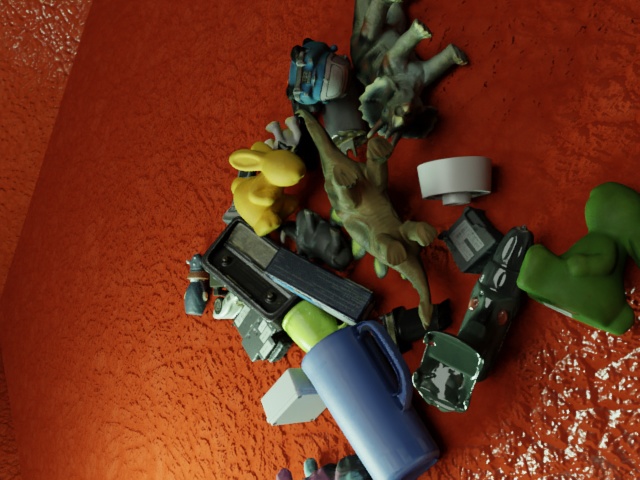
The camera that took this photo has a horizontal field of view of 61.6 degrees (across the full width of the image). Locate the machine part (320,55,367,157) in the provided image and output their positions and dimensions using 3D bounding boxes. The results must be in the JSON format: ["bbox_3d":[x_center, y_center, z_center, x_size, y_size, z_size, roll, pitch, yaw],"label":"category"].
[{"bbox_3d":[0.039,-0.261,1.022,0.079,0.079,0.243,-28,63,42],"label":"machine part"}]

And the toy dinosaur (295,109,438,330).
[{"bbox_3d":[0.064,-0.067,0.871,0.198,0.105,0.471,100,147,-66],"label":"toy dinosaur"}]

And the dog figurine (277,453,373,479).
[{"bbox_3d":[0.029,0.454,0.910,0.219,0.108,0.191,-9,77,44],"label":"dog figurine"}]

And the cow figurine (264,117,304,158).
[{"bbox_3d":[-0.073,-0.171,1.118,0.167,0.068,0.098,115,136,-63],"label":"cow figurine"}]

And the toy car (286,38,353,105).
[{"bbox_3d":[0.005,-0.286,0.928,0.103,0.162,0.109,10,111,5],"label":"toy car"}]

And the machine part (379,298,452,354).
[{"bbox_3d":[0.153,0.137,0.869,0.139,0.039,0.084,-32,54,43],"label":"machine part"}]

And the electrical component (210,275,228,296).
[{"bbox_3d":[-0.235,0.085,1.301,0.078,0.045,0.102,-12,77,17],"label":"electrical component"}]

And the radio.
[{"bbox_3d":[-0.122,0.067,1.074,0.230,0.073,0.131,35,77,27],"label":"radio"}]

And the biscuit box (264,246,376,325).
[{"bbox_3d":[-0.001,0.083,0.963,0.203,0.059,0.063,27,74,23],"label":"biscuit box"}]

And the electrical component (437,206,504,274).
[{"bbox_3d":[0.236,0.017,0.787,0.075,0.047,0.119,-48,50,32],"label":"electrical component"}]

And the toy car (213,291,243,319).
[{"bbox_3d":[-0.167,0.121,1.194,0.201,0.073,0.056,-46,55,33],"label":"toy car"}]

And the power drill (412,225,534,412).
[{"bbox_3d":[0.201,0.107,0.691,0.086,0.207,0.231,22,121,21],"label":"power drill"}]

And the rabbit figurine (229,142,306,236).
[{"bbox_3d":[-0.093,-0.119,1.046,0.162,0.122,0.173,53,136,4],"label":"rabbit figurine"}]

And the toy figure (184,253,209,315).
[{"bbox_3d":[-0.314,0.112,1.370,0.058,0.064,0.154,116,158,-78],"label":"toy figure"}]

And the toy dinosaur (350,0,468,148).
[{"bbox_3d":[0.112,-0.318,0.929,0.192,0.131,0.405,-47,47,32],"label":"toy dinosaur"}]

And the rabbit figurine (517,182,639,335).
[{"bbox_3d":[0.336,0.013,0.631,0.159,0.121,0.170,26,89,43],"label":"rabbit figurine"}]

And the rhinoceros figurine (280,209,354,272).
[{"bbox_3d":[-0.002,-0.003,1.040,0.191,0.073,0.112,30,117,44],"label":"rhinoceros figurine"}]

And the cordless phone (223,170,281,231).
[{"bbox_3d":[-0.139,-0.113,1.195,0.147,0.088,0.184,2,82,48],"label":"cordless phone"}]

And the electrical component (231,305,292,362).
[{"bbox_3d":[-0.118,0.189,1.135,0.134,0.058,0.115,52,124,27],"label":"electrical component"}]
